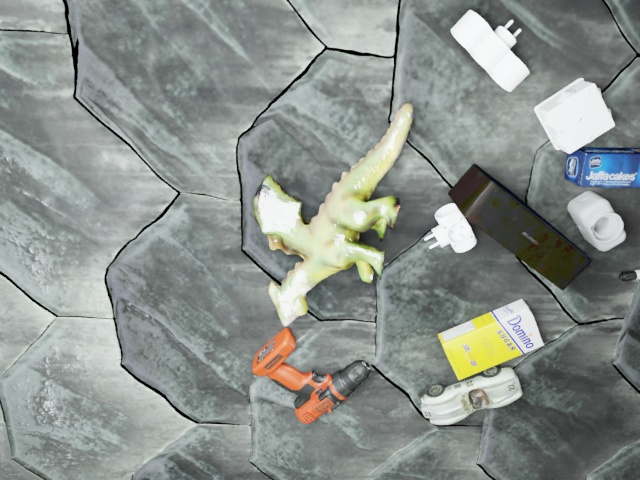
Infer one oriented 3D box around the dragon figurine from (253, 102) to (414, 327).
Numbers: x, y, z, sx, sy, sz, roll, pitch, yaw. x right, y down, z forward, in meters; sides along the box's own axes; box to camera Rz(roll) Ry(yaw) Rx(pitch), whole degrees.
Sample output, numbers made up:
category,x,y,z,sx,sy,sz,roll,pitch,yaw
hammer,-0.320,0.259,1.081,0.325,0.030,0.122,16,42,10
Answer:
category,x,y,z,sx,sy,sz,roll,pitch,yaw
dragon figurine,0.003,-0.044,0.869,0.243,0.123,0.406,11,101,3
